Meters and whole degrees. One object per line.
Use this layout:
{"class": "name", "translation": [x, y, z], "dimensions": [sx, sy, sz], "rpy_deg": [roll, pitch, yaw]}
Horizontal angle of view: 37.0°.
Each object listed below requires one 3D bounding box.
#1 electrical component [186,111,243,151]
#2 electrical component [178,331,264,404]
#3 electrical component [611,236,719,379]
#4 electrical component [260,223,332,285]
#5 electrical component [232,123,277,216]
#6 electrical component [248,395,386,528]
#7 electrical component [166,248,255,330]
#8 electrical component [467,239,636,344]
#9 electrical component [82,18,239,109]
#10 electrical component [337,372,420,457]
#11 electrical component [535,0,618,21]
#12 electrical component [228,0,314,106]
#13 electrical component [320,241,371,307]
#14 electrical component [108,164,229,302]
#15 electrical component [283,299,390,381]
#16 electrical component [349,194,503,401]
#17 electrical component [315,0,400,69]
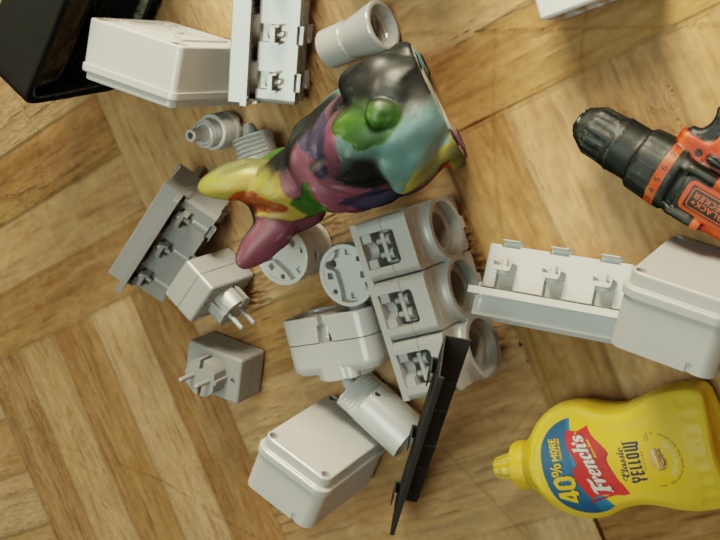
{"class": "electrical component", "translation": [-0.136, -0.127, 0.989], "dimensions": [0.035, 0.061, 0.035], "rpy_deg": [9, 107, 30]}
{"class": "electrical component", "translation": [-0.143, 0.099, 1.040], "dimensions": [0.066, 0.077, 0.047], "rpy_deg": [18, 111, 27]}
{"class": "electrical component", "translation": [0.236, 0.023, 0.768], "dimensions": [0.078, 0.113, 0.057], "rpy_deg": [21, 115, 26]}
{"class": "electrical component", "translation": [-0.058, -0.018, 0.977], "dimensions": [0.055, 0.047, 0.055], "rpy_deg": [8, 106, 30]}
{"class": "electrical component", "translation": [-0.090, -0.094, 0.980], "dimensions": [0.043, 0.043, 0.081], "rpy_deg": [-14, 94, 33]}
{"class": "electrical component", "translation": [-0.036, 0.170, 0.971], "dimensions": [0.078, 0.113, 0.057], "rpy_deg": [33, 120, 21]}
{"class": "electrical component", "translation": [-0.130, 0.027, 1.021], "dimensions": [0.076, 0.066, 0.047], "rpy_deg": [46, 121, 14]}
{"class": "electrical component", "translation": [0.157, 0.017, 0.843], "dimensions": [0.121, 0.079, 0.063], "rpy_deg": [10, 85, 29]}
{"class": "electrical component", "translation": [-0.172, -0.188, 0.968], "dimensions": [0.109, 0.109, 0.056], "rpy_deg": [22, 110, 25]}
{"class": "electrical component", "translation": [0.016, 0.125, 0.970], "dimensions": [0.081, 0.043, 0.043], "rpy_deg": [41, 119, 17]}
{"class": "electrical component", "translation": [0.167, -0.232, 0.786], "dimensions": [0.083, 0.047, 0.075], "rpy_deg": [-14, 94, 33]}
{"class": "electrical component", "translation": [-0.075, -0.206, 0.929], "dimensions": [0.063, 0.078, 0.121], "rpy_deg": [7, 107, 7]}
{"class": "electrical component", "translation": [0.000, 0.000, 0.946], "dimensions": [0.055, 0.047, 0.055], "rpy_deg": [8, 106, 30]}
{"class": "electrical component", "translation": [-0.182, -0.032, 1.034], "dimensions": [0.063, 0.078, 0.121], "rpy_deg": [34, 120, -8]}
{"class": "electrical component", "translation": [-0.015, 0.064, 0.967], "dimensions": [0.095, 0.054, 0.059], "rpy_deg": [-10, 97, 33]}
{"class": "electrical component", "translation": [0.060, 0.020, 0.888], "dimensions": [0.062, 0.089, 0.150], "rpy_deg": [-15, 94, 33]}
{"class": "electrical component", "translation": [-0.005, -0.195, 0.905], "dimensions": [0.065, 0.044, 0.044], "rpy_deg": [-15, 94, 38]}
